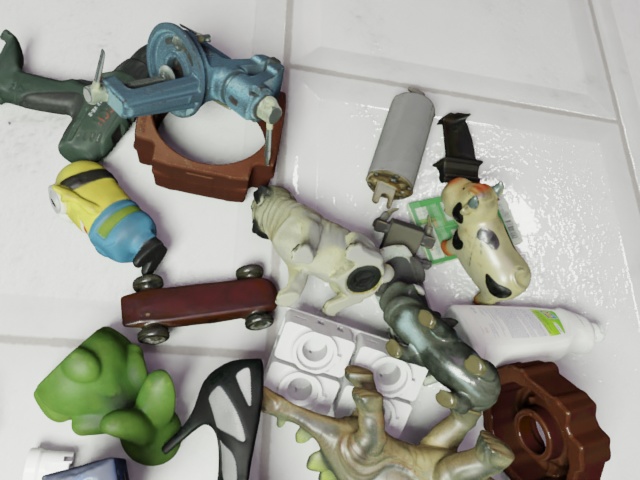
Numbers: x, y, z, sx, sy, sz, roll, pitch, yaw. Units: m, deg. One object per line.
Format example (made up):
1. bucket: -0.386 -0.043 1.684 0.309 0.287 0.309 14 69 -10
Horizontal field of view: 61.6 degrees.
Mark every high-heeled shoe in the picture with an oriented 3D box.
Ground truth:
1. high-heeled shoe: -0.060 0.252 0.569 0.145 0.086 0.249 -37 73 -14

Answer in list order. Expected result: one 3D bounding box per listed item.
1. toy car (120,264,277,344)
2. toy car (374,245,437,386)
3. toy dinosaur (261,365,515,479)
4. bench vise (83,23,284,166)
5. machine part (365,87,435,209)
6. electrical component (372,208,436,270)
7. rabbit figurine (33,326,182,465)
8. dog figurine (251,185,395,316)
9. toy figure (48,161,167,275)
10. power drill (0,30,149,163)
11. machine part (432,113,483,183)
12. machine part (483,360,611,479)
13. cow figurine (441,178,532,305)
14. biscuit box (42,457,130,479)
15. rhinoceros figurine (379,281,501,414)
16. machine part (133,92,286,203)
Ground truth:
1. toy car: -0.155 0.085 0.708 0.202 0.053 0.089 -6 64 -21
2. toy car: 0.126 0.105 0.760 0.073 0.056 0.201 -16 83 -13
3. toy dinosaur: 0.133 0.287 0.628 0.472 0.105 0.198 23 103 1
4. bench vise: -0.169 -0.193 0.682 0.240 0.128 0.224 -28 68 -41
5. machine part: 0.133 -0.153 0.869 0.079 0.079 0.243 23 63 -4
6. electrical component: 0.127 -0.004 0.813 0.102 0.078 0.045 12 23 -1
7. rabbit figurine: -0.216 0.183 0.612 0.170 0.159 0.121 47 54 -9
8. dog figurine: -0.002 -0.005 0.745 0.172 0.121 0.191 16 32 -27
9. toy figure: -0.278 -0.031 0.714 0.180 0.082 0.089 36 45 11
10. power drill: -0.360 -0.227 0.785 0.207 0.086 0.232 20 66 -13
11. machine part: 0.233 -0.156 0.918 0.084 0.039 0.139 4 68 -7
12. machine part: 0.282 0.243 0.682 0.056 0.179 0.179 -6 69 -21
13. cow figurine: 0.240 -0.003 0.789 0.085 0.127 0.195 -25 82 -24
14. biscuit box: -0.223 0.255 0.534 0.059 0.202 0.063 -11 72 -20
15. rhinoceros figurine: 0.139 0.120 0.648 0.112 0.073 0.190 13 26 -48
16. machine part: -0.159 -0.165 0.798 0.201 0.087 0.201 11 67 -9
